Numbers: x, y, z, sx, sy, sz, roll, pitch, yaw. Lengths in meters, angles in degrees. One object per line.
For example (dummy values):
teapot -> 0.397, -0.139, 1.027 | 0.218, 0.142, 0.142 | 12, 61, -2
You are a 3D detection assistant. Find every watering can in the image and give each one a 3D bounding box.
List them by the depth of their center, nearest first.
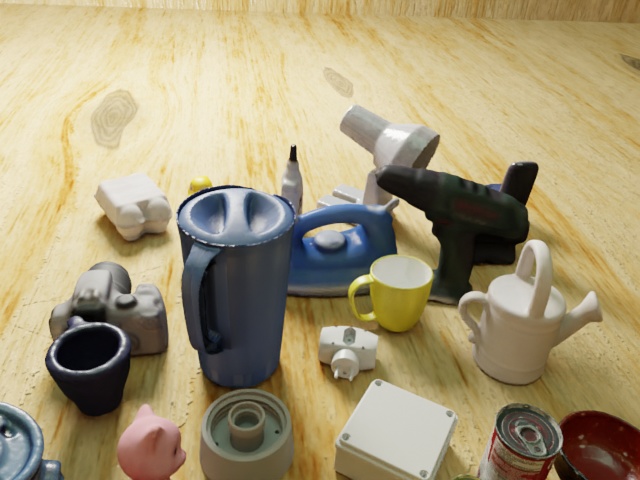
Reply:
watering can -> 0.277, 0.087, 0.756 | 0.173, 0.194, 0.100 | -5, 35, -14

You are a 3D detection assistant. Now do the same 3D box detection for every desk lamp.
desk lamp -> 0.103, -0.130, 1.045 | 0.202, 0.214, 0.118 | 22, 38, 25

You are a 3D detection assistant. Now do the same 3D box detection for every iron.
iron -> 0.008, 0.003, 0.899 | 0.259, 0.141, 0.118 | -5, 35, -14

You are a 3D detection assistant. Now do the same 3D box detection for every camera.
camera -> -0.282, 0.082, 0.783 | 0.143, 0.101, 0.136 | -2, 34, -10

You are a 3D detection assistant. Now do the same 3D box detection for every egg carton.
egg carton -> -0.332, -0.062, 1.023 | 0.107, 0.069, 0.149 | -20, 41, -32

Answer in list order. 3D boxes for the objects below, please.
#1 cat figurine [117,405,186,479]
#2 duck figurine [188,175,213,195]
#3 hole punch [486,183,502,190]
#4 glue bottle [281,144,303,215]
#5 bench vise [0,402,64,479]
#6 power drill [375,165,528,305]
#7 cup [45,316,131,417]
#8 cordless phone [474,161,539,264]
cat figurine -> -0.171, 0.231, 0.557 | 0.067, 0.118, 0.128 | 7, 34, 4
duck figurine -> -0.213, -0.078, 1.045 | 0.077, 0.086, 0.104 | 11, 34, 10
hole punch -> 0.328, -0.079, 1.105 | 0.109, 0.091, 0.100 | -18, 40, -30
glue bottle -> -0.049, -0.086, 0.997 | 0.037, 0.173, 0.078 | 6, 34, 3
bench vise -> -0.353, 0.191, 0.504 | 0.208, 0.220, 0.121 | -14, 38, -25
power drill -> 0.188, -0.007, 0.875 | 0.229, 0.208, 0.075 | 7, 34, 4
cup -> -0.273, 0.154, 0.682 | 0.092, 0.095, 0.117 | -18, 40, -30
cordless phone -> 0.291, -0.056, 0.981 | 0.148, 0.185, 0.094 | -3, 34, -10
